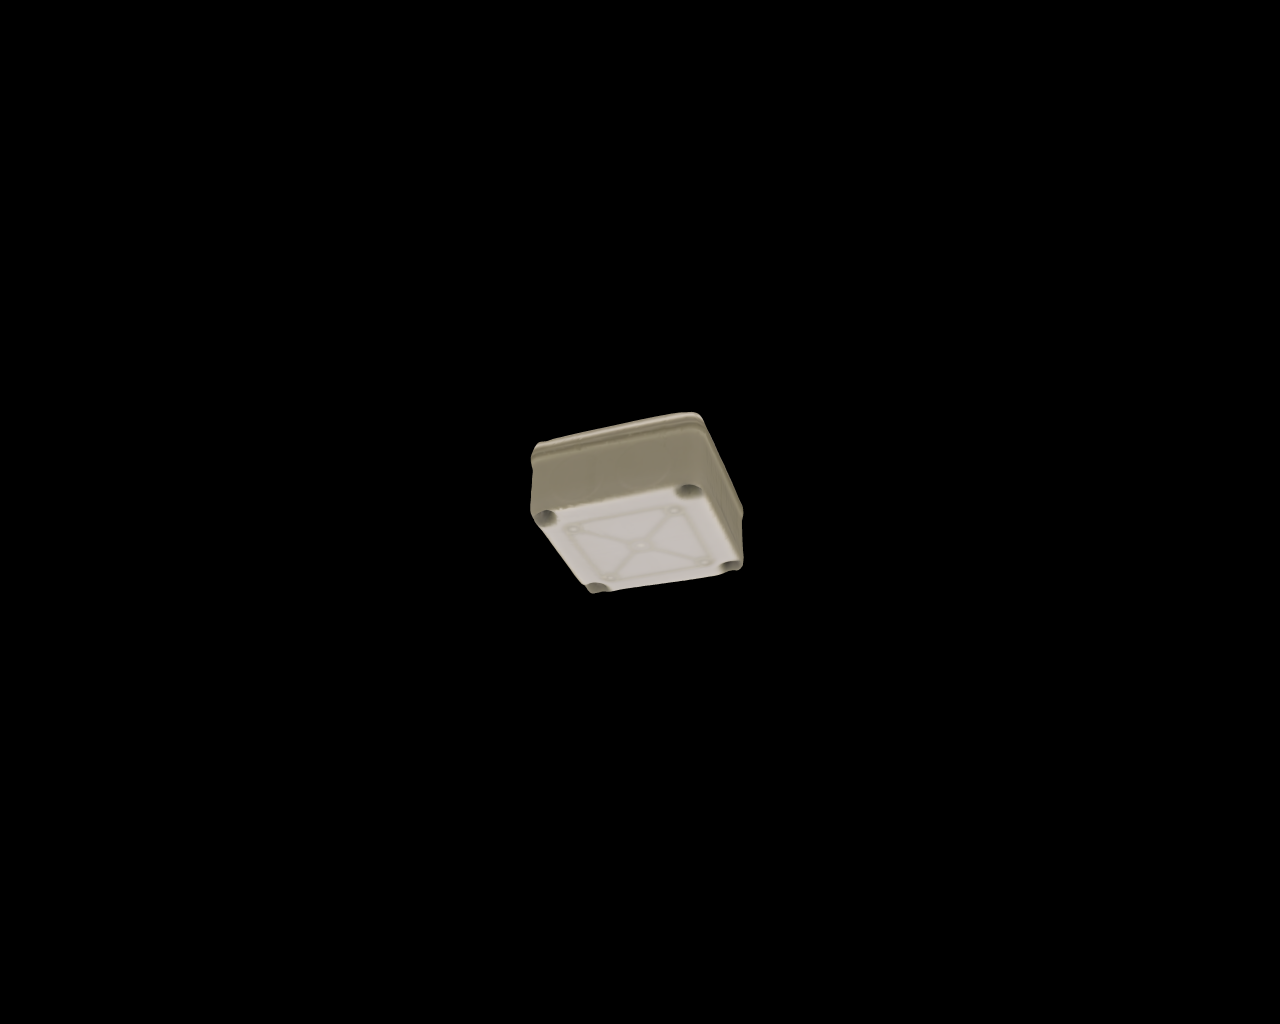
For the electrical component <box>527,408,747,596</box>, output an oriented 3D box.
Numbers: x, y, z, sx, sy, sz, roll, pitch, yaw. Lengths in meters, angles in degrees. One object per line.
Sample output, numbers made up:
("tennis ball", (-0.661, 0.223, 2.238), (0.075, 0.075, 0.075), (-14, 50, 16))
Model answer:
("electrical component", (0.001, -0.003, 0.650), (0.109, 0.056, 0.108), (-10, -34, 15))
